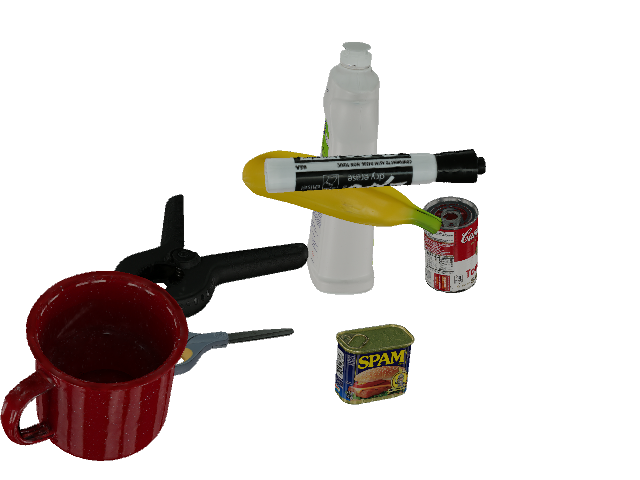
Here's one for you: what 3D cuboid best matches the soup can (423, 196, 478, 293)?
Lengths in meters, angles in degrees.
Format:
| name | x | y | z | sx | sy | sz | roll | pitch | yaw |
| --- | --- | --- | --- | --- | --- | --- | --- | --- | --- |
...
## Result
| name | x | y | z | sx | sy | sz | roll | pitch | yaw |
| --- | --- | --- | --- | --- | --- | --- | --- | --- | --- |
| soup can | 0.161 | 0.007 | 1.325 | 0.068 | 0.102 | 0.068 | -4 | 35 | 2 |

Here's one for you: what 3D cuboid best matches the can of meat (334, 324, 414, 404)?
| name | x | y | z | sx | sy | sz | roll | pitch | yaw |
| --- | --- | --- | --- | --- | --- | --- | --- | --- | --- |
| can of meat | 0.070 | 0.165 | 1.422 | 0.102 | 0.084 | 0.057 | -6 | 25 | -22 |

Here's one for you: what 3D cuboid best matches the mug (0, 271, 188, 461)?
| name | x | y | z | sx | sy | sz | roll | pitch | yaw |
| --- | --- | --- | --- | --- | --- | --- | --- | --- | --- |
| mug | -0.139 | 0.084 | 0.640 | 0.093 | 0.082 | 0.117 | 37 | 47 | 23 |

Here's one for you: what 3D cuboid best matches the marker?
| name | x | y | z | sx | sy | sz | roll | pitch | yaw |
| --- | --- | --- | --- | --- | --- | --- | --- | --- | --- |
| marker | 0.030 | -0.038 | 0.581 | 0.121 | 0.020 | 0.020 | -3 | 0 | -7 |

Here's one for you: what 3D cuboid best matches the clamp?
| name | x | y | z | sx | sy | sz | roll | pitch | yaw |
| --- | --- | --- | --- | --- | --- | --- | --- | --- | --- |
| clamp | -0.135 | 0.022 | 1.007 | 0.165 | 0.036 | 0.209 | 25 | 37 | 29 |

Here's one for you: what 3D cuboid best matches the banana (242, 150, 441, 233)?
| name | x | y | z | sx | sy | sz | roll | pitch | yaw |
| --- | --- | --- | --- | --- | --- | --- | --- | --- | --- |
| banana | -0.005 | -0.037 | 0.788 | 0.198 | 0.037 | 0.069 | 19 | -16 | 43 |

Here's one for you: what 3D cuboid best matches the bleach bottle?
| name | x | y | z | sx | sy | sz | roll | pitch | yaw |
| --- | --- | --- | --- | --- | --- | --- | --- | --- | --- |
| bleach bottle | 0.028 | -0.076 | 1.097 | 0.068 | 0.251 | 0.102 | -1 | 28 | -10 |

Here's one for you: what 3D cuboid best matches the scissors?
| name | x | y | z | sx | sy | sz | roll | pitch | yaw |
| --- | --- | --- | --- | --- | --- | --- | --- | --- | --- |
| scissors | -0.117 | 0.121 | 1.188 | 0.201 | 0.016 | 0.096 | 3 | 26 | -16 |
